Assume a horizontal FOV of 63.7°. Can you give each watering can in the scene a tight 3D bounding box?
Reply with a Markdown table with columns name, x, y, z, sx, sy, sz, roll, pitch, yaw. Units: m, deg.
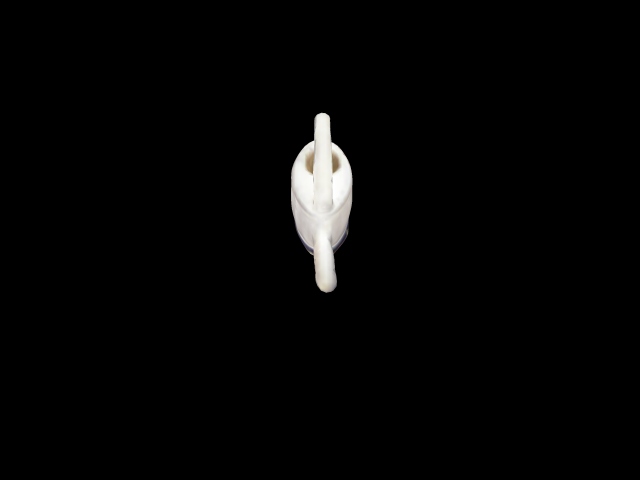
| name | x | y | z | sx | sy | sz | roll | pitch | yaw |
| --- | --- | --- | --- | --- | --- | --- | --- | --- | --- |
| watering can | 0.003 | -0.043 | 0.850 | 0.104 | 0.355 | 0.219 | 0 | -31 | 0 |
